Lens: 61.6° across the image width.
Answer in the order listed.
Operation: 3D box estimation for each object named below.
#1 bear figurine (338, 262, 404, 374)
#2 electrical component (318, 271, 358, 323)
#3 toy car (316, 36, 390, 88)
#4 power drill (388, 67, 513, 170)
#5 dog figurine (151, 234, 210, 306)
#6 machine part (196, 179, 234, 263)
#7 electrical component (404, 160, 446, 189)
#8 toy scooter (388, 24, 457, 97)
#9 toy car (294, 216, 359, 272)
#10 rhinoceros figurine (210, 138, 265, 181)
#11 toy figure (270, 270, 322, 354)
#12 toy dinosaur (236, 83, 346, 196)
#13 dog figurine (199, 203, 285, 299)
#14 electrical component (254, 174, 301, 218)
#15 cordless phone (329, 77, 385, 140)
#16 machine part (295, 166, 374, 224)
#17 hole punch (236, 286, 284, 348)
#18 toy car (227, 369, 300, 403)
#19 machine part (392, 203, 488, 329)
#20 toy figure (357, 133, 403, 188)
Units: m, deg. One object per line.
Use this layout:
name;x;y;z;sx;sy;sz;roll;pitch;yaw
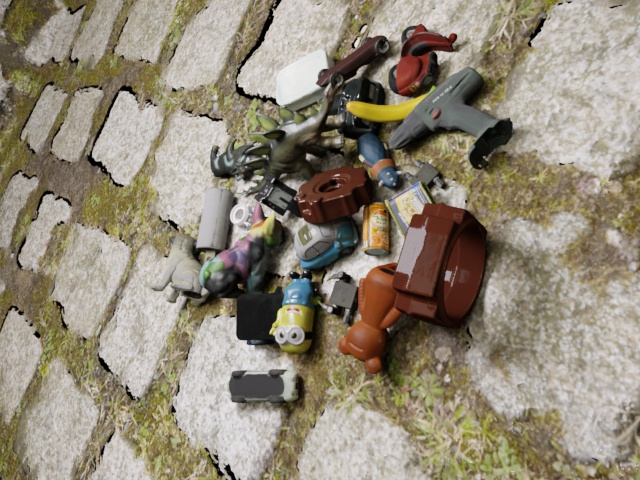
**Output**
bear figurine;0.125;0.152;1.060;0.120;0.132;0.195;24;107;41
electrical component;0.045;0.120;1.157;0.078;0.045;0.102;20;86;41
toy car;0.080;-0.422;1.290;0.202;0.053;0.089;-39;33;-6
power drill;0.273;-0.229;1.101;0.232;0.086;0.207;-47;45;10
dog figurine;-0.343;0.066;1.439;0.172;0.121;0.190;5;60;13
machine part;-0.282;-0.050;1.444;0.079;0.079;0.243;-5;72;36
electrical component;0.221;-0.127;1.131;0.063;0.021;0.094;-48;53;13
toy scooter;0.232;-0.405;1.194;0.135;0.075;0.184;5;73;37
toy car;-0.002;-0.004;1.202;0.162;0.102;0.109;-33;56;21
rhinoceros figurine;-0.228;-0.214;1.466;0.190;0.073;0.112;-2;71;36
toy figure;-0.046;0.161;1.189;0.082;0.089;0.180;-15;56;40
toy dinosaur;-0.077;-0.210;1.273;0.471;0.198;0.105;129;151;-54
dog figurine;-0.178;0.022;1.282;0.109;0.191;0.219;33;110;46
electrical component;-0.090;-0.099;1.299;0.074;0.119;0.048;-61;33;4
cordless phone;0.061;-0.305;1.294;0.184;0.088;0.146;-3;74;48
machine part;0.033;-0.104;1.181;0.179;0.056;0.179;-16;28;8
hole punch;-0.130;0.186;1.250;0.116;0.092;0.142;-2;67;5
toy car;-0.132;0.328;1.208;0.202;0.056;0.073;-12;74;35
machine part;0.220;0.049;0.951;0.087;0.200;0.201;11;80;37
toy figure;0.134;-0.171;1.191;0.064;0.057;0.154;-41;58;25
